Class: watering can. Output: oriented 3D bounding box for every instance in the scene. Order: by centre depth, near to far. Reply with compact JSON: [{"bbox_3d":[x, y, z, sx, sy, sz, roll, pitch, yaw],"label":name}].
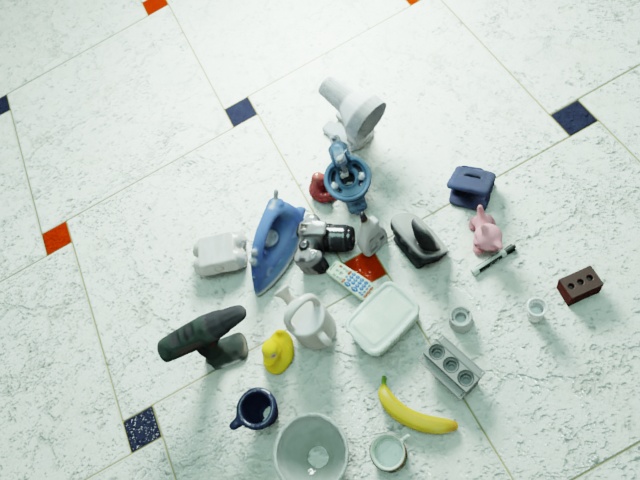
[{"bbox_3d":[-0.038,0.175,1.308,0.172,0.194,0.101,21,72,23],"label":"watering can"}]

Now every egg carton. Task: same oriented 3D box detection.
[{"bbox_3d":[-0.262,0.038,1.505,0.150,0.069,0.107,-13,62,9],"label":"egg carton"}]

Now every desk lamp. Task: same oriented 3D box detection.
[{"bbox_3d":[0.079,-0.328,1.510,0.202,0.214,0.118,38,79,27],"label":"desk lamp"}]

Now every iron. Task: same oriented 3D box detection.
[{"bbox_3d":[-0.130,0.003,1.446,0.118,0.142,0.258,12,69,20],"label":"iron"}]

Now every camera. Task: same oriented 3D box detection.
[{"bbox_3d":[0.013,0.005,1.431,0.136,0.101,0.143,2,65,16],"label":"camera"}]

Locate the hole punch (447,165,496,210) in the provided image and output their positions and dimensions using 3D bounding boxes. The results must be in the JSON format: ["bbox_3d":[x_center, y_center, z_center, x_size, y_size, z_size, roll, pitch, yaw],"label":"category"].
[{"bbox_3d":[0.371,-0.140,1.412,0.108,0.091,0.101,15,69,21],"label":"hole punch"}]

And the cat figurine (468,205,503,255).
[{"bbox_3d":[0.386,-0.021,1.334,0.067,0.118,0.128,-11,62,10],"label":"cat figurine"}]

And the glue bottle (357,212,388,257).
[{"bbox_3d":[0.117,-0.024,1.375,0.078,0.173,0.037,-42,62,-7],"label":"glue bottle"}]

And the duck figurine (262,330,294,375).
[{"bbox_3d":[-0.107,0.257,1.348,0.077,0.086,0.104,7,67,18],"label":"duck figurine"}]

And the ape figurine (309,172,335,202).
[{"bbox_3d":[0.002,-0.146,1.512,0.076,0.092,0.078,2,65,16],"label":"ape figurine"}]

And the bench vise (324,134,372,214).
[{"bbox_3d":[0.046,-0.190,1.448,0.121,0.220,0.207,-35,61,-3],"label":"bench vise"}]

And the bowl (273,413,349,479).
[{"bbox_3d":[-0.013,0.462,1.230,0.167,0.075,0.167,-6,63,12],"label":"bowl"}]

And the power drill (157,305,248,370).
[{"bbox_3d":[-0.246,0.230,1.328,0.229,0.209,0.075,-23,61,4],"label":"power drill"}]

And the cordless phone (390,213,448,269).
[{"bbox_3d":[0.224,-0.026,1.341,0.094,0.185,0.147,-38,61,-5],"label":"cordless phone"}]

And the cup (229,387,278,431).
[{"bbox_3d":[-0.140,0.394,1.286,0.118,0.095,0.091,-36,61,-4],"label":"cup"}]
